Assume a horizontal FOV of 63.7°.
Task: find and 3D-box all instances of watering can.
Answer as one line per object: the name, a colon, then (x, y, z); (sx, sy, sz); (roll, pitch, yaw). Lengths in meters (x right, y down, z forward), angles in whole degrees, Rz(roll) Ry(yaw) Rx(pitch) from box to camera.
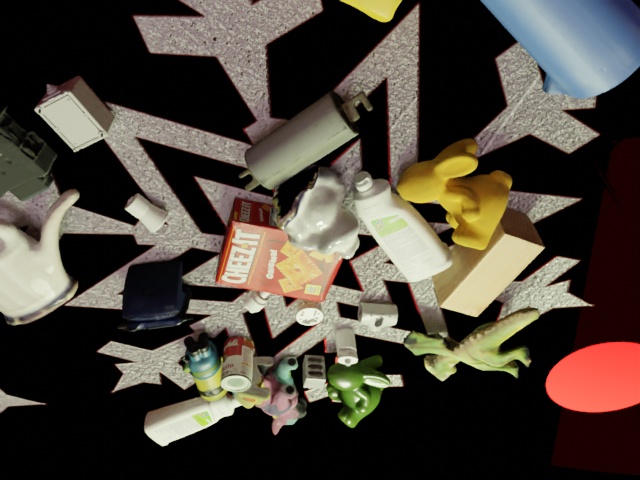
watering can: (-0.513, 0.038, 0.897); (0.346, 0.106, 0.220); (-18, -49, 12)

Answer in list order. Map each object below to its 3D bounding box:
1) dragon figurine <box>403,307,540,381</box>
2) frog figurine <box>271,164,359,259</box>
dragon figurine: (0.300, 0.222, 1.093); (0.242, 0.125, 0.401); (-4, -32, 5)
frog figurine: (0.003, -0.043, 0.861); (0.157, 0.139, 0.123); (34, -18, -37)
